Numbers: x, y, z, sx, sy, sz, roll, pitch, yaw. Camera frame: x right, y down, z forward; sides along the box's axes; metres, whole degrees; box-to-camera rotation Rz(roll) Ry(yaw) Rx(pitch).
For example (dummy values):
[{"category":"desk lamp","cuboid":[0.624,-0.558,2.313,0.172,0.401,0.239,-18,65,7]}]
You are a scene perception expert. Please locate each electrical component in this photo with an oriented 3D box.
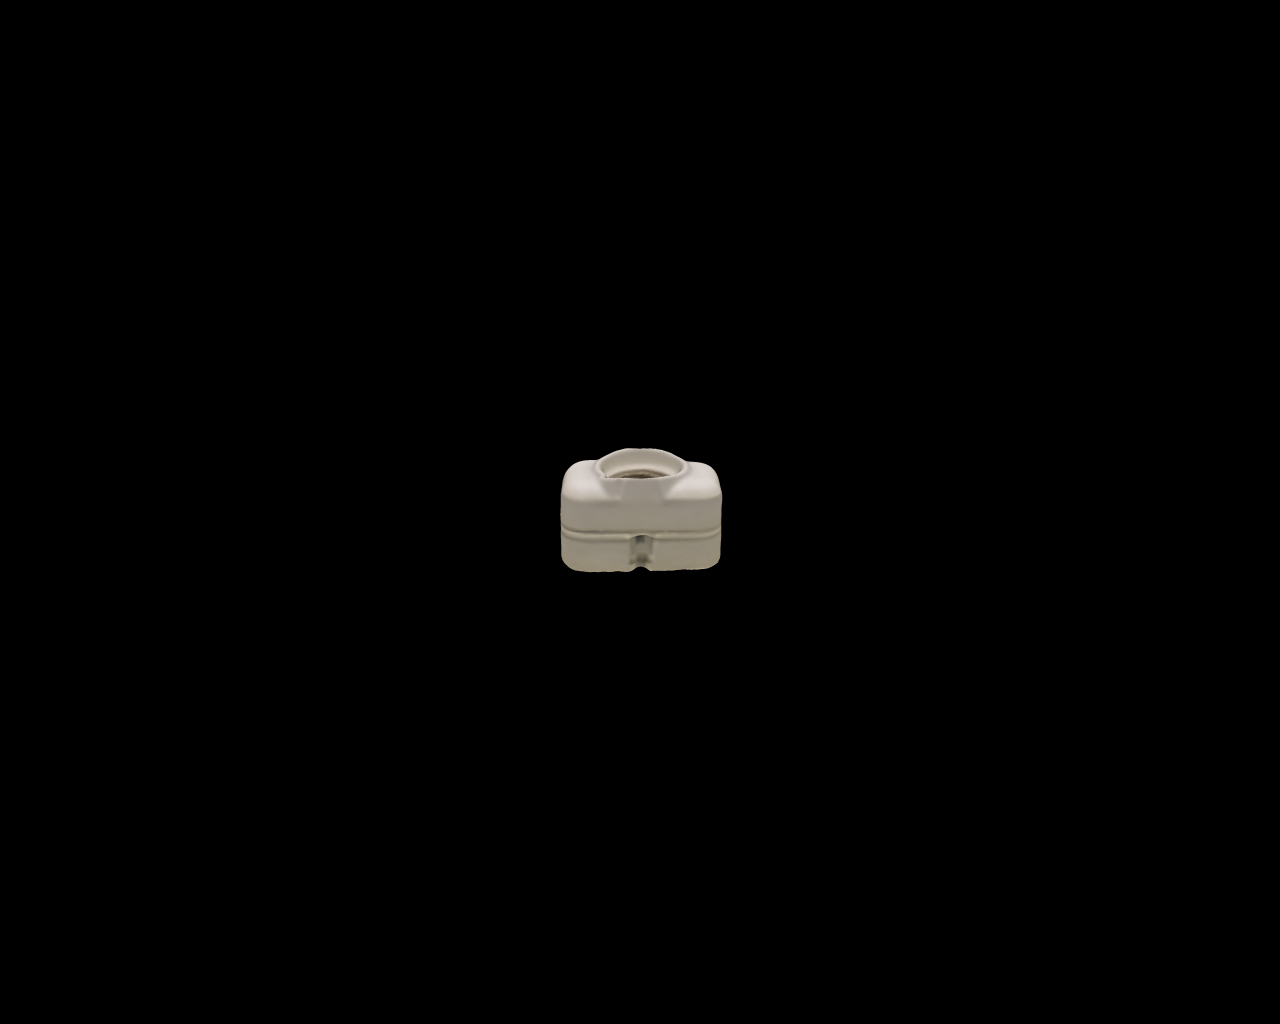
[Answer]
[{"category":"electrical component","cuboid":[0.001,-0.003,0.650,0.095,0.059,0.054,0,24,0]}]
